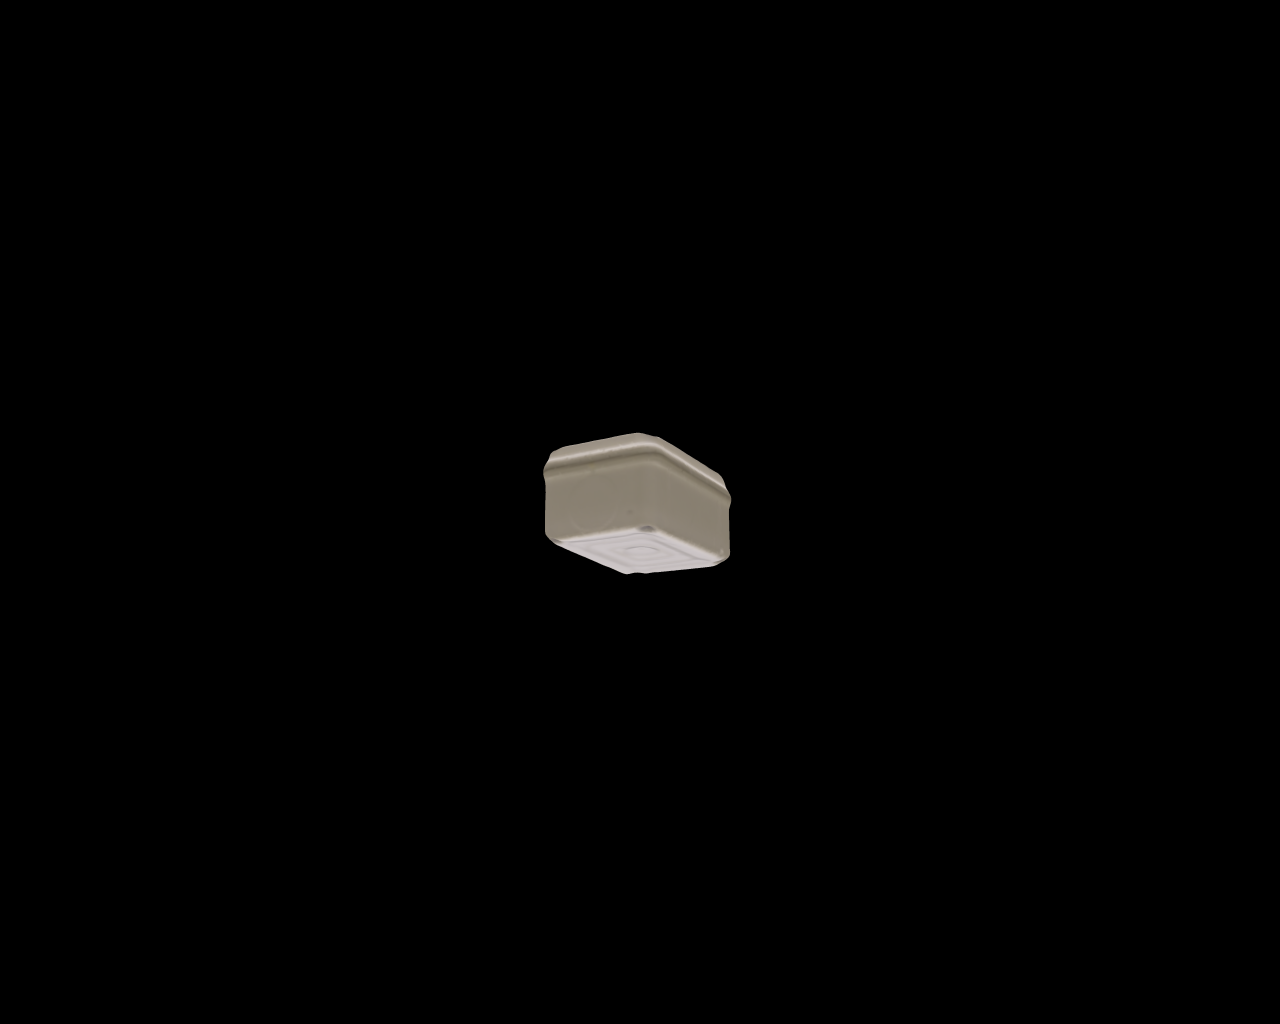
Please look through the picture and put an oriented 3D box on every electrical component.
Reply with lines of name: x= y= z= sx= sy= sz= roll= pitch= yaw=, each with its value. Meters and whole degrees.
electrical component: x=0.001 y=-0.003 z=0.650 sx=0.078 sy=0.057 sz=0.113 roll=-8 pitch=-18 yaw=27
